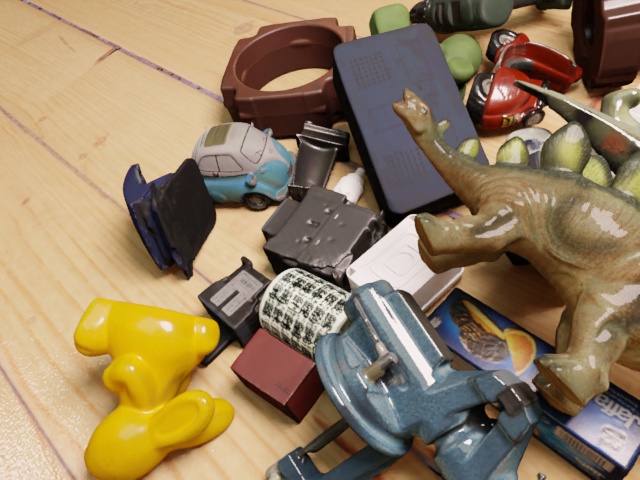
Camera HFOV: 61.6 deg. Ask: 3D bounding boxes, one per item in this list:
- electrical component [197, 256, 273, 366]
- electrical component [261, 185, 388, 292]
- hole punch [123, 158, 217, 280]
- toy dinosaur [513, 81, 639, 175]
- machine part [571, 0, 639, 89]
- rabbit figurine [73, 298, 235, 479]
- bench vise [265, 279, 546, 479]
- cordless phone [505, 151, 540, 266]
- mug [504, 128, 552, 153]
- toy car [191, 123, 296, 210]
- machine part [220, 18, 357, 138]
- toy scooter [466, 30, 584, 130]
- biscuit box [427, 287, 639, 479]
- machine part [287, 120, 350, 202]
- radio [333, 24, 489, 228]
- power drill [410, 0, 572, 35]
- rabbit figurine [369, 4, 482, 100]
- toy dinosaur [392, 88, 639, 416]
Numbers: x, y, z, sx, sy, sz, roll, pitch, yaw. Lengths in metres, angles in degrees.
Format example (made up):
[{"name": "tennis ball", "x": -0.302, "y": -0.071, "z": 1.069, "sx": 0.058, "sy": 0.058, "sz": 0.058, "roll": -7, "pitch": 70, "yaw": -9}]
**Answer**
[{"name": "electrical component", "x": -0.102, "y": 0.083, "z": 0.612, "sx": 0.119, "sy": 0.047, "sz": 0.075, "roll": -39, "pitch": 52, "yaw": -19}, {"name": "electrical component", "x": -0.001, "y": -0.002, "z": 0.647, "sx": 0.134, "sy": 0.058, "sz": 0.115, "roll": 20, "pitch": 58, "yaw": 27}, {"name": "hole punch", "x": -0.202, "y": -0.032, "z": 0.682, "sx": 0.092, "sy": 0.142, "sz": 0.116, "roll": 0, "pitch": 39, "yaw": 13}, {"name": "toy dinosaur", "x": 0.396, "y": -0.067, "z": 0.517, "sx": 0.405, "sy": 0.131, "sz": 0.192, "roll": 3, "pitch": 72, "yaw": 14}, {"name": "machine part", "x": 0.376, "y": -0.290, "z": 0.708, "sx": 0.056, "sy": 0.179, "sz": 0.179, "roll": -7, "pitch": 51, "yaw": 14}, {"name": "rabbit figurine", "x": -0.169, "y": 0.159, "z": 0.547, "sx": 0.163, "sy": 0.121, "sz": 0.173, "roll": 12, "pitch": 70, "yaw": 12}, {"name": "bench vise", "x": 0.054, "y": 0.164, "z": 0.455, "sx": 0.240, "sy": 0.129, "sz": 0.224, "roll": -41, "pitch": 74, "yaw": 17}, {"name": "cordless phone", "x": 0.255, "y": 0.007, "z": 0.501, "sx": 0.089, "sy": 0.146, "sz": 0.184, "roll": -46, "pitch": 39, "yaw": 1}, {"name": "mug", "x": 0.238, "y": -0.082, "z": 0.614, "sx": 0.081, "sy": 0.107, "sz": 0.109, "roll": -3, "pitch": 53, "yaw": 11}, {"name": "toy car", "x": -0.117, "y": -0.111, "z": 0.738, "sx": 0.162, "sy": 0.102, "sz": 0.109, "roll": 3, "pitch": 52, "yaw": 15}, {"name": "machine part", "x": -0.041, "y": -0.253, "z": 0.842, "sx": 0.201, "sy": 0.087, "sz": 0.201, "roll": -2, "pitch": 50, "yaw": 13}, {"name": "toy scooter", "x": 0.281, "y": -0.213, "z": 0.731, "sx": 0.135, "sy": 0.075, "sz": 0.184, "roll": 20, "pitch": 62, "yaw": 13}, {"name": "biscuit box", "x": 0.189, "y": 0.127, "z": 0.490, "sx": 0.063, "sy": 0.059, "sz": 0.203, "roll": -42, "pitch": 54, "yaw": -20}, {"name": "machine part", "x": -0.004, "y": -0.105, "z": 0.732, "sx": 0.084, "sy": 0.039, "sz": 0.139, "roll": 20, "pitch": 57, "yaw": -3}, {"name": "radio", "x": 0.108, "y": -0.143, "z": 0.663, "sx": 0.131, "sy": 0.073, "sz": 0.229, "roll": -18, "pitch": 78, "yaw": -1}, {"name": "power drill", "x": 0.268, "y": -0.377, "z": 0.842, "sx": 0.207, "sy": 0.085, "sz": 0.232, "roll": -11, "pitch": 22, "yaw": -7}, {"name": "rabbit figurine", "x": 0.164, "y": -0.261, "z": 0.778, "sx": 0.170, "sy": 0.121, "sz": 0.159, "roll": -9, "pitch": 52, "yaw": -12}, {"name": "toy dinosaur", "x": 0.233, "y": 0.038, "z": 0.402, "sx": 0.198, "sy": 0.105, "sz": 0.471, "roll": -42, "pitch": 78, "yaw": 0}]
